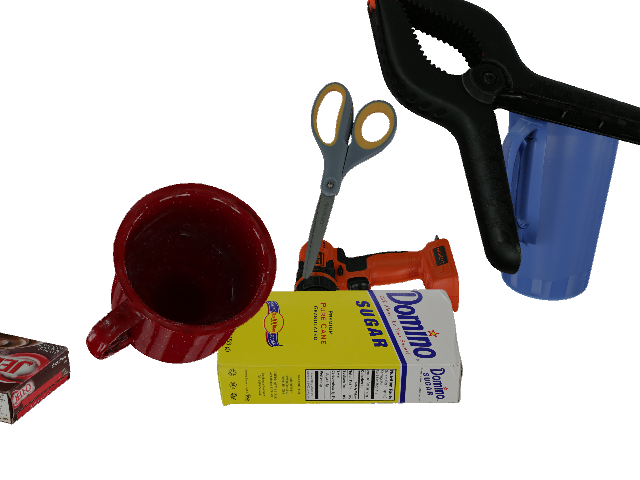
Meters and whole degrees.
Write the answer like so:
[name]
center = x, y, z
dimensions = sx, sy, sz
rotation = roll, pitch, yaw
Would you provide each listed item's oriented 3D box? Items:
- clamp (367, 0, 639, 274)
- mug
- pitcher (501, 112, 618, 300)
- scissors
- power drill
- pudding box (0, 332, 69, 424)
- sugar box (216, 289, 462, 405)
[clamp]
center = 0.101, -0.087, 0.686
dimensions = 0.164, 0.210, 0.036
rotation = -45, -9, -27
[mug]
center = -0.089, 0.032, 0.631
dimensions = 0.117, 0.093, 0.082
rotation = -41, -7, -27
[pitcher]
center = 0.275, -0.051, 1.280
dimensions = 0.149, 0.243, 0.145
rotation = 2, 26, 0
[scissors]
center = 0.029, -0.061, 1.063
dimensions = 0.096, 0.202, 0.016
rotation = -1, -12, 3
[power drill]
center = 0.063, 0.050, 1.234
dimensions = 0.187, 0.057, 0.184
rotation = -2, 28, 1
[pudding box]
center = -0.301, 0.121, 0.975
dimensions = 0.114, 0.039, 0.089
rotation = 7, 22, 21
[sugar box]
center = 0.013, 0.078, 0.801
dimensions = 0.176, 0.048, 0.093
rotation = -3, 34, 1
